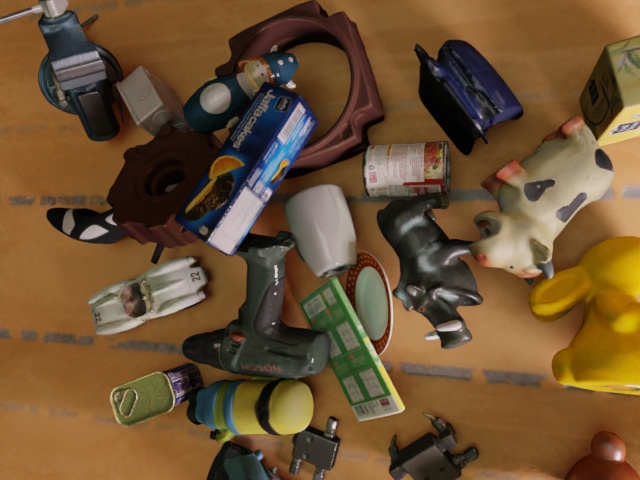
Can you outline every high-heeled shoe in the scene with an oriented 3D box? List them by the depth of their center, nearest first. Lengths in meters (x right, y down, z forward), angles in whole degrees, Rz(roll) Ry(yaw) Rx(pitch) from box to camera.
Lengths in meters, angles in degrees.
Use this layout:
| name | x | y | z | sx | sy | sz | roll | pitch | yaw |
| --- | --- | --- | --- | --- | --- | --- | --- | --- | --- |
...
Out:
| name | x | y | z | sx | sy | sz | roll | pitch | yaw |
| --- | --- | --- | --- | --- | --- | --- | --- | --- | --- |
| high-heeled shoe | -0.302 | -0.058 | 0.812 | 0.249 | 0.086 | 0.145 | 18 | 88 | 15 |

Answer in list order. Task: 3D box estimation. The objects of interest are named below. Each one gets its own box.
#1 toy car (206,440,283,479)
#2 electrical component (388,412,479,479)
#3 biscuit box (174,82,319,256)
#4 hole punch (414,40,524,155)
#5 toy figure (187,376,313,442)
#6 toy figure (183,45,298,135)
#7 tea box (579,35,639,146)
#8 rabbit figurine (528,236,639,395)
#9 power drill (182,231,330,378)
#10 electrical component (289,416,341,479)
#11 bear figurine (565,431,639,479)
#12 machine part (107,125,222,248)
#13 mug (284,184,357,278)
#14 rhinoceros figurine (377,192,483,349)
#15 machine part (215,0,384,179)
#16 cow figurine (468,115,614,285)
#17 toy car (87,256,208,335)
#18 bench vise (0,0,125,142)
| name | x | y | z | sx | sy | sz | roll | pitch | yaw |
| --- | --- | --- | --- | --- | --- | --- | --- | --- | --- |
| toy car | -0.089 | 0.341 | 0.707 | 0.103 | 0.162 | 0.109 | 20 | 86 | -27 |
| electrical component | 0.135 | 0.267 | 0.674 | 0.078 | 0.045 | 0.102 | 43 | 105 | -14 |
| biscuit box | -0.085 | -0.084 | 0.637 | 0.063 | 0.059 | 0.202 | 30 | 85 | 28 |
| hole punch | 0.182 | -0.177 | 0.640 | 0.092 | 0.115 | 0.142 | -32 | 79 | 6 |
| toy figure | -0.095 | 0.227 | 0.724 | 0.180 | 0.089 | 0.082 | -4 | 95 | 16 |
| toy figure | -0.097 | -0.186 | 0.671 | 0.154 | 0.058 | 0.064 | -28 | 118 | 13 |
| tea box | 0.337 | -0.155 | 0.555 | 0.098 | 0.169 | 0.068 | -15 | 84 | 18 |
| rabbit figurine | 0.320 | 0.079 | 0.598 | 0.163 | 0.121 | 0.173 | 2 | 75 | 27 |
| power drill | -0.101 | 0.087 | 0.714 | 0.232 | 0.086 | 0.207 | 7 | 104 | 26 |
| electrical component | -0.007 | 0.280 | 0.729 | 0.063 | 0.021 | 0.094 | 16 | 93 | 18 |
| bear figurine | 0.270 | 0.306 | 0.604 | 0.196 | 0.132 | 0.120 | -37 | 78 | -5 |
| machine part | -0.198 | -0.074 | 0.717 | 0.179 | 0.056 | 0.179 | -10 | 58 | 16 |
| mug | -0.001 | -0.002 | 0.703 | 0.109 | 0.081 | 0.107 | -40 | 61 | 43 |
| rhinoceros figurine | 0.134 | 0.034 | 0.643 | 0.112 | 0.073 | 0.190 | -20 | 76 | -15 |
| machine part | -0.029 | -0.196 | 0.721 | 0.202 | 0.087 | 0.201 | -18 | 83 | 18 |
| cow figurine | 0.247 | -0.036 | 0.606 | 0.195 | 0.085 | 0.127 | -36 | 80 | -10 |
| toy car | -0.256 | 0.084 | 0.799 | 0.202 | 0.056 | 0.073 | -21 | 82 | 17 |
| bench vise | -0.370 | -0.271 | 0.793 | 0.129 | 0.223 | 0.241 | -30 | 52 | -7 |
